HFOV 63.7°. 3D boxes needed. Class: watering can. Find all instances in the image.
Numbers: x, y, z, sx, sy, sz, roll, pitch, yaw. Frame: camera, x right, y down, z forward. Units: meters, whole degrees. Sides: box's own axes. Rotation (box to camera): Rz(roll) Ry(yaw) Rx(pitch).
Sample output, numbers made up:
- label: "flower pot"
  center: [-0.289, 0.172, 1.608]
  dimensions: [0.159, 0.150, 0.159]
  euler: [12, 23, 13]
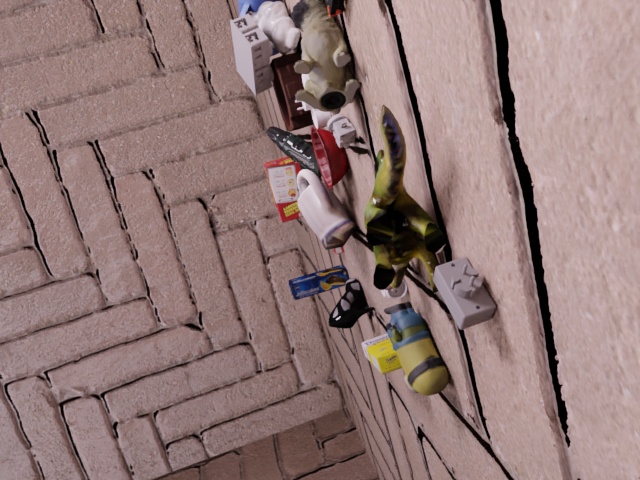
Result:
- label: "watering can"
  center: [0.004, -0.073, 1.442]
  dimensions: [0.226, 0.104, 0.343]
  euler: [57, 170, 12]

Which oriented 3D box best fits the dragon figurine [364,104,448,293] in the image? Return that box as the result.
- label: "dragon figurine"
  center: [0.111, -0.062, 0.839]
  dimensions: [0.248, 0.122, 0.401]
  euler: [-104, 3, -57]

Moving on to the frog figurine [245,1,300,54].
- label: "frog figurine"
  center: [-0.104, -0.566, 1.375]
  dimensions: [0.160, 0.124, 0.135]
  euler: [15, 122, 37]
